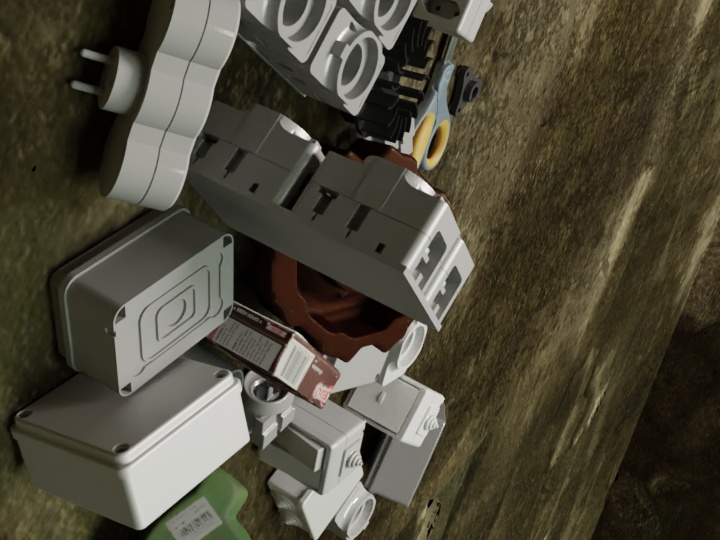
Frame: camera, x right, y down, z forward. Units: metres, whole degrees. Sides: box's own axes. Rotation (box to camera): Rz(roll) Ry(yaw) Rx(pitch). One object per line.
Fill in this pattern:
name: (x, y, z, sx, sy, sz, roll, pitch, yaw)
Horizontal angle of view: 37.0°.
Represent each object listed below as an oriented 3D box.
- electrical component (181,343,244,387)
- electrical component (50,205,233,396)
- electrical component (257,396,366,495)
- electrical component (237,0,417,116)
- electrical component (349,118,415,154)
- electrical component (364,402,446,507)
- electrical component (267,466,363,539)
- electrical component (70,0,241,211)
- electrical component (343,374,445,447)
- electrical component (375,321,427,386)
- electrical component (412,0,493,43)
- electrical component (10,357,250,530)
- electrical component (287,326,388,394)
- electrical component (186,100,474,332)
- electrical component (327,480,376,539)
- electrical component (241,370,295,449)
electrical component: (-0.134, 0.106, 0.820, 0.099, 0.064, 0.099, -61, 169, -22)
electrical component: (-0.140, 0.017, 0.699, 0.113, 0.057, 0.078, -40, 147, -42)
electrical component: (-0.042, 0.159, 0.984, 0.061, 0.096, 0.061, -31, 140, -48)
electrical component: (-0.029, -0.187, 0.716, 0.105, 0.060, 0.186, -63, 156, -2)
electrical component: (0.020, -0.103, 0.915, 0.066, 0.048, 0.055, -42, 140, -40)
electrical component: (0.052, 0.197, 1.217, 0.108, 0.056, 0.108, -52, 165, -84)
electrical component: (-0.045, 0.210, 1.088, 0.099, 0.048, 0.099, -51, 153, -26)
electrical component: (-0.127, -0.105, 0.614, 0.074, 0.052, 0.138, 13, 111, -28)
electrical component: (0.039, 0.141, 1.129, 0.061, 0.096, 0.061, -62, 152, -3)
electrical component: (0.030, 0.065, 1.085, 0.050, 0.056, 0.089, -23, 134, -55)
electrical component: (0.093, -0.240, 0.922, 0.076, 0.047, 0.083, 7, 107, -65)
electrical component: (-0.147, 0.104, 0.699, 0.109, 0.109, 0.056, -37, 127, -45)
electrical component: (-0.018, 0.065, 0.988, 0.113, 0.057, 0.078, -3, 117, -63)
electrical component: (-0.021, -0.041, 0.721, 0.060, 0.186, 0.105, -58, 155, -12)
electrical component: (-0.021, 0.255, 1.172, 0.050, 0.056, 0.089, -54, 154, -20)
electrical component: (-0.082, 0.115, 0.926, 0.066, 0.048, 0.055, -43, 156, -39)
